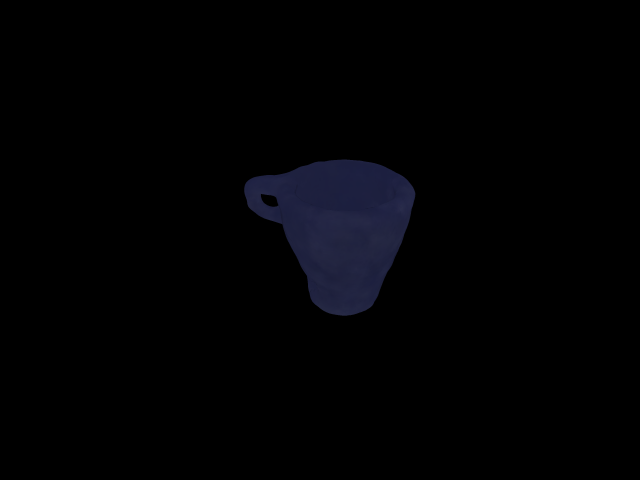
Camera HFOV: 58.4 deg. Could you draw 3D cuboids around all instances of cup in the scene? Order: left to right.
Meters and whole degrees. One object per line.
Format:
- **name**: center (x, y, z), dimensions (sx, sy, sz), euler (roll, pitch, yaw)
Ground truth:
- **cup**: center (0.004, 0.001, 0.400), dimensions (0.117, 0.095, 0.092), euler (8, 32, 14)
